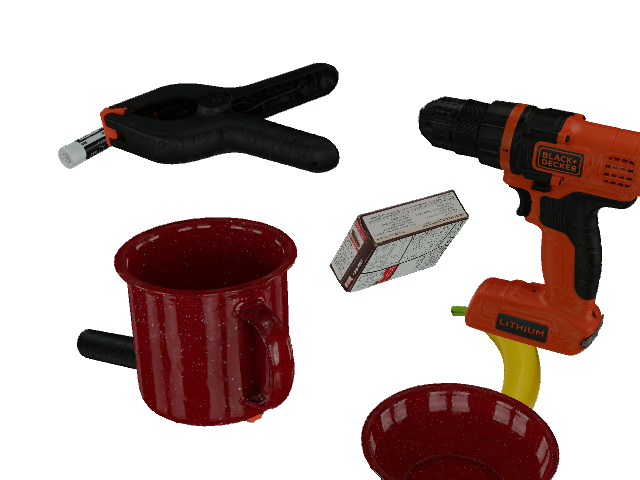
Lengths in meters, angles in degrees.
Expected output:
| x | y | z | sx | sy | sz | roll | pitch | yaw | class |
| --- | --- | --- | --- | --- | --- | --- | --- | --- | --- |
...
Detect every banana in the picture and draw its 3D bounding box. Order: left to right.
| x | y | z | sx | sy | sz | roll | pitch | yaw | class |
| --- | --- | --- | --- | --- | --- | --- | --- | --- | --- |
| 0.196 | 0.125 | 1.122 | 0.069 | 0.037 | 0.198 | -24 | 33 | 5 | banana |

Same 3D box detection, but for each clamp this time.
| x | y | z | sx | sy | sz | roll | pitch | yaw | class |
| --- | --- | --- | --- | --- | --- | --- | --- | --- | --- |
| -0.093 | 0.103 | 0.917 | 0.164 | 0.036 | 0.210 | -9 | 17 | -35 | clamp |
| -0.064 | -0.090 | 0.750 | 0.171 | 0.039 | 0.120 | 5 | 33 | 8 | clamp |

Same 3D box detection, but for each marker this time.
| x | y | z | sx | sy | sz | roll | pitch | yaw | class |
| --- | --- | --- | --- | --- | --- | --- | --- | --- | --- |
| -0.175 | -0.095 | 0.924 | 0.020 | 0.020 | 0.120 | 0 | 27 | 43 | marker |

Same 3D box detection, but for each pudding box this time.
| x | y | z | sx | sy | sz | roll | pitch | yaw | class |
| --- | --- | --- | --- | --- | --- | --- | --- | --- | --- |
| 0.075 | 0.001 | 1.019 | 0.113 | 0.039 | 0.090 | -18 | -26 | -29 | pudding box |

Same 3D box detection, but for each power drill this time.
| x | y | z | sx | sy | sz | roll | pitch | yaw | class |
| --- | --- | --- | --- | --- | --- | --- | --- | --- | --- |
| 0.157 | -0.014 | 0.821 | 0.185 | 0.188 | 0.057 | 16 | 34 | 25 | power drill |

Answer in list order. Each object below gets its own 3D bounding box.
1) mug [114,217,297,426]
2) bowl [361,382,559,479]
| x | y | z | sx | sy | sz | roll | pitch | yaw | class |
| --- | --- | --- | --- | --- | --- | --- | --- | --- | --- |
| -0.050 | 0.046 | 0.550 | 0.093 | 0.081 | 0.117 | -19 | 29 | -34 | mug |
| 0.114 | 0.187 | 0.888 | 0.162 | 0.055 | 0.162 | 0 | 29 | 0 | bowl |
